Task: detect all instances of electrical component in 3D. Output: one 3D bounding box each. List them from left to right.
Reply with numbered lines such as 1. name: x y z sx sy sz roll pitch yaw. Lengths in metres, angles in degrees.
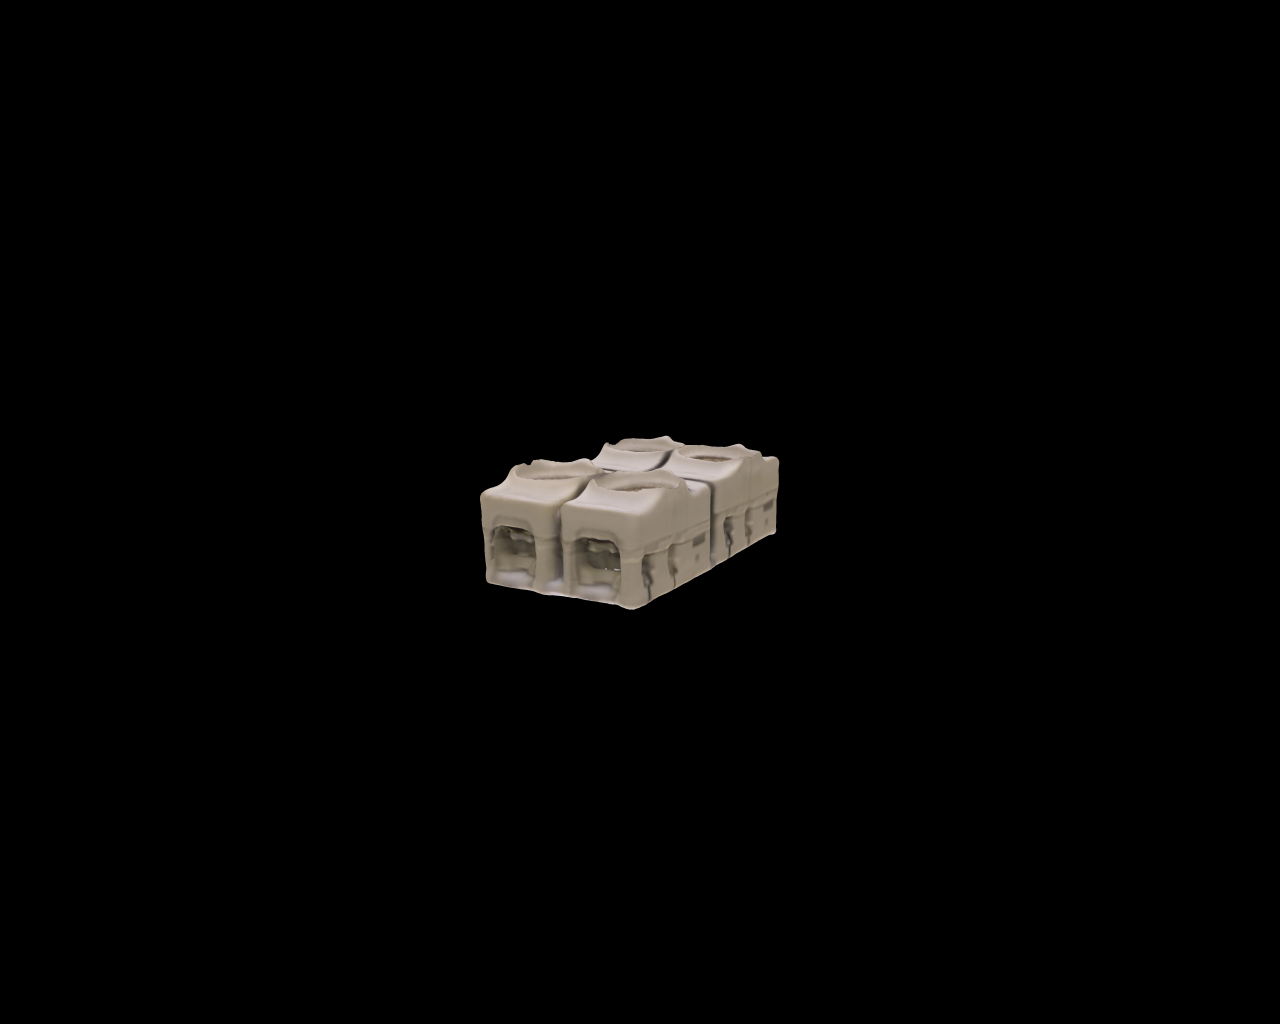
1. electrical component: 0.001 -0.003 0.650 0.105 0.060 0.186 8 16 31
